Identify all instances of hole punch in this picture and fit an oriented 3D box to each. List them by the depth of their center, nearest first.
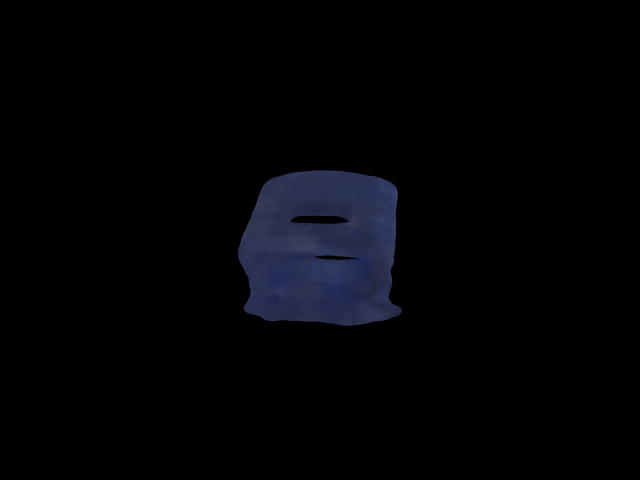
[{"bbox_3d":[0.004,0.001,0.400,0.108,0.091,0.101,2,14,8],"label":"hole punch"}]
